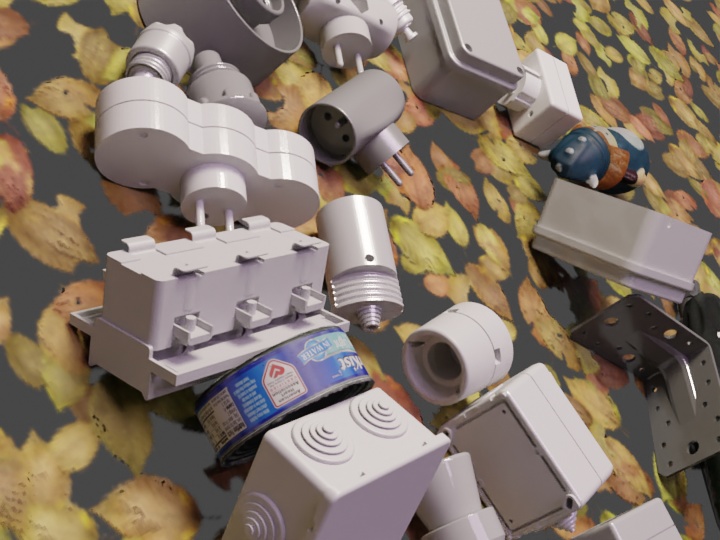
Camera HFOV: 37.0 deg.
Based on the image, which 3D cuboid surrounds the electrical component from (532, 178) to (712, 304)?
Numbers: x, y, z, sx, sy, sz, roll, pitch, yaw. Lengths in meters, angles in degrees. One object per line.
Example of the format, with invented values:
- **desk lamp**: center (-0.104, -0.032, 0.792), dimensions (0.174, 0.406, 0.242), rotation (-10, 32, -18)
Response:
- **electrical component**: center (0.195, -0.022, 0.813), dimensions (0.078, 0.057, 0.113), rotation (15, 9, -37)

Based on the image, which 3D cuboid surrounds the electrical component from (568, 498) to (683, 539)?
- **electrical component**: center (0.173, 0.192, 0.672), dimensions (0.066, 0.047, 0.076), rotation (-7, 66, -48)

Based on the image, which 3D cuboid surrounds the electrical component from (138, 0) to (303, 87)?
- **electrical component**: center (-0.087, -0.168, 0.704), dimensions (0.099, 0.064, 0.099), rotation (41, 34, -35)

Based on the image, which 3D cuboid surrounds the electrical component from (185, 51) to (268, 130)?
- **electrical component**: center (-0.086, -0.106, 0.653), dimensions (0.048, 0.048, 0.062), rotation (9, 48, -41)

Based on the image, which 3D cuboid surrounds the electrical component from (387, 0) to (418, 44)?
- **electrical component**: center (0.016, -0.210, 0.839), dimensions (0.078, 0.040, 0.040), rotation (50, 38, -3)

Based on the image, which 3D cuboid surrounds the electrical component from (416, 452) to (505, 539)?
- **electrical component**: center (0.051, 0.135, 0.598), dimensions (0.045, 0.045, 0.055), rotation (-5, 65, -47)

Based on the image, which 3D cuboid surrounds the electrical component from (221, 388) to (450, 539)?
- **electrical component**: center (-0.015, 0.110, 0.510), dimensions (0.048, 0.099, 0.100), rotation (38, 31, 27)

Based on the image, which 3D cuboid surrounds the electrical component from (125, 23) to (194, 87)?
- **electrical component**: center (-0.122, -0.118, 0.633), dimensions (0.035, 0.035, 0.061), rotation (37, 44, -18)

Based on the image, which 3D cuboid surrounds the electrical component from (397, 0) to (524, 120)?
- **electrical component**: center (0.078, -0.188, 0.871), dimensions (0.078, 0.057, 0.113), rotation (14, 52, -38)

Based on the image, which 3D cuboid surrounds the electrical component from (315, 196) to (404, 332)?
- **electrical component**: center (0.000, 0.000, 0.654), dimensions (0.043, 0.043, 0.081), rotation (15, 51, -37)

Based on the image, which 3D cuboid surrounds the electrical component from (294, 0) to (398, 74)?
- **electrical component**: center (-0.012, -0.173, 0.779), dimensions (0.077, 0.043, 0.079), rotation (17, 50, -36)

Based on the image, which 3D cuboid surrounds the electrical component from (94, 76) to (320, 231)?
- **electrical component**: center (-0.083, -0.050, 0.603), dimensions (0.138, 0.052, 0.073), rotation (18, 49, -35)

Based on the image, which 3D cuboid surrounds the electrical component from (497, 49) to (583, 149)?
- **electrical component**: center (0.140, -0.151, 0.912), dimensions (0.077, 0.047, 0.065), rotation (18, 49, -35)

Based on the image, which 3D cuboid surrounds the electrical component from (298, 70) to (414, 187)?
- **electrical component**: center (0.007, -0.091, 0.733), dimensions (0.079, 0.043, 0.077), rotation (50, 38, -3)

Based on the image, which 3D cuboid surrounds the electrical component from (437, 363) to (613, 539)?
- **electrical component**: center (0.106, 0.114, 0.655), dimensions (0.061, 0.062, 0.096), rotation (-27, 81, -51)

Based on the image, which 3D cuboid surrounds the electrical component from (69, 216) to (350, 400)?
- **electrical component**: center (-0.072, 0.015, 0.545), dimensions (0.079, 0.063, 0.121), rotation (24, 24, 34)

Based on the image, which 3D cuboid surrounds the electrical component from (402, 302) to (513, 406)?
- **electrical component**: center (0.059, 0.053, 0.664), dimensions (0.047, 0.055, 0.055), rotation (-23, 78, -47)
